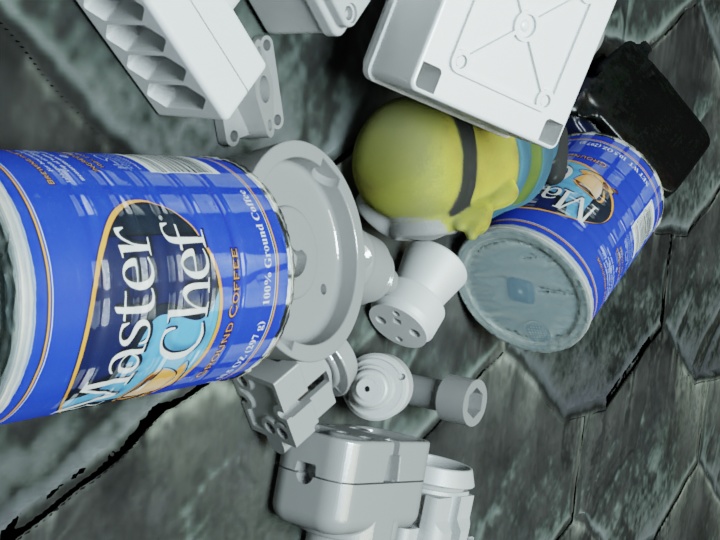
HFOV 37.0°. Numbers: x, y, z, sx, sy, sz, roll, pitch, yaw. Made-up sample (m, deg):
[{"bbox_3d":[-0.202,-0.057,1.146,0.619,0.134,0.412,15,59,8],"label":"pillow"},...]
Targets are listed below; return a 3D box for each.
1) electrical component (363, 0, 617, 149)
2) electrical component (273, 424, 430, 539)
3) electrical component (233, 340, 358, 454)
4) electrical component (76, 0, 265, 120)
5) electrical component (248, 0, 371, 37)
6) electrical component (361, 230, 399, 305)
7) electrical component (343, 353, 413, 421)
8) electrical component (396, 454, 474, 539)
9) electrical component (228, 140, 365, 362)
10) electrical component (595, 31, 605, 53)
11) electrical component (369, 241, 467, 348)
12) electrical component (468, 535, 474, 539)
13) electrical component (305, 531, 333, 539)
[{"bbox_3d":[0.072,-0.133,0.573,0.109,0.056,0.108,17,99,-35],"label":"electrical component"},{"bbox_3d":[-0.005,0.125,0.636,0.095,0.054,0.059,13,86,-54],"label":"electrical component"},{"bbox_3d":[-0.035,0.059,0.591,0.055,0.048,0.066,-39,127,-34],"label":"electrical component"},{"bbox_3d":[-0.078,-0.125,0.492,0.075,0.047,0.083,-60,140,-26],"label":"electrical component"},{"bbox_3d":[-0.025,-0.193,0.545,0.108,0.056,0.108,-60,139,-28],"label":"electrical component"},{"bbox_3d":[0.000,0.000,0.628,0.062,0.043,0.043,24,77,-55],"label":"electrical component"},{"bbox_3d":[0.009,0.069,0.637,0.078,0.040,0.040,29,70,-81],"label":"electrical component"},{"bbox_3d":[0.043,0.153,0.706,0.078,0.058,0.057,12,89,-54],"label":"electrical component"},{"bbox_3d":[-0.051,-0.007,0.536,0.108,0.060,0.108,13,74,-58],"label":"electrical component"},{"bbox_3d":[0.142,-0.171,0.792,0.077,0.043,0.079,26,76,-53],"label":"electrical component"},{"bbox_3d":[0.036,0.015,0.680,0.055,0.045,0.045,-57,137,-30],"label":"electrical component"},{"bbox_3d":[0.076,0.226,0.779,0.081,0.042,0.063,34,65,-52],"label":"electrical component"},{"bbox_3d":[-0.018,0.181,0.643,0.040,0.040,0.046,17,76,-54],"label":"electrical component"}]
